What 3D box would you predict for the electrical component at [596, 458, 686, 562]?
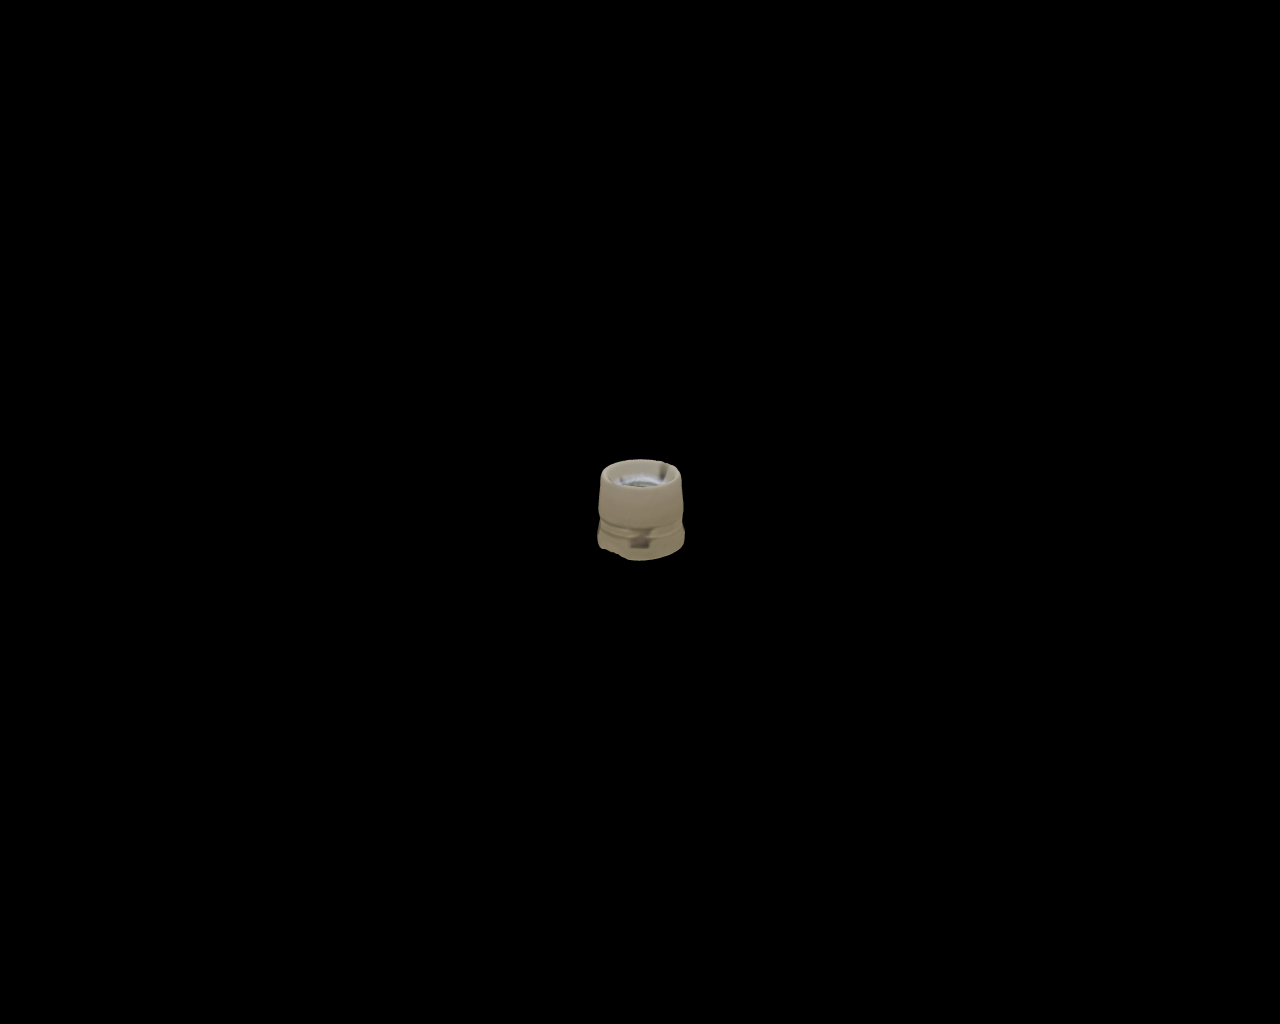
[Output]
[{"bbox_3d":[0.001,-0.003,0.650,0.055,0.047,0.055,0,24,0],"label":"electrical component"}]
